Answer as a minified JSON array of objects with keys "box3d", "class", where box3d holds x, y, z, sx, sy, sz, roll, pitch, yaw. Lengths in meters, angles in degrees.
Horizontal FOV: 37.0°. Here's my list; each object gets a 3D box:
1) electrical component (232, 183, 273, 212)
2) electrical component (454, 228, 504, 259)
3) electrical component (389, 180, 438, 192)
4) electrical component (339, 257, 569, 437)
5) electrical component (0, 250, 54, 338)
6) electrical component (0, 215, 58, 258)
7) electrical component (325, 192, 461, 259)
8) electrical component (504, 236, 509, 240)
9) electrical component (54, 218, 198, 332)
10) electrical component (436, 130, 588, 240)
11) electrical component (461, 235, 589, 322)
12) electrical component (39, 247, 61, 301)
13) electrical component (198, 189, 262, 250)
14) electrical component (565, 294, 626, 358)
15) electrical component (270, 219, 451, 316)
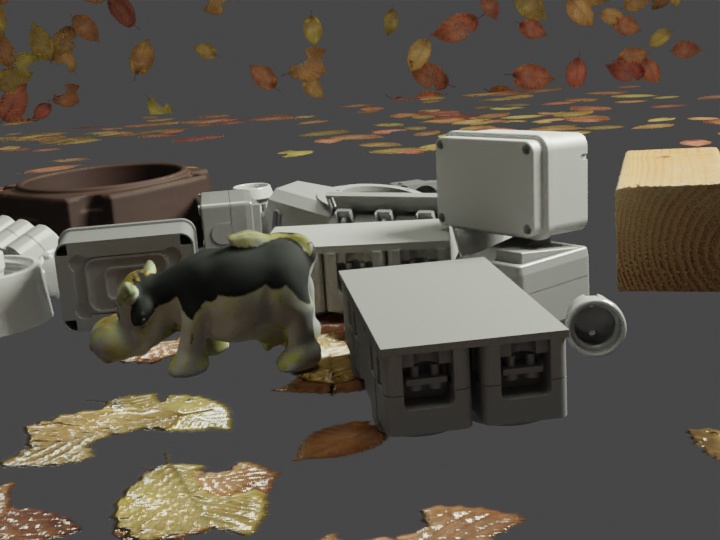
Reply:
[{"box3d":[-0.119,-0.066,1.198,0.048,0.055,0.066,6,17,36],"class":"electrical component"},{"box3d":[0.104,-0.014,0.923,0.045,0.055,0.045,-4,14,1],"class":"electrical component"},{"box3d":[0.064,-0.082,1.241,0.081,0.042,0.064,-8,13,-19],"class":"electrical component"},{"box3d":[0.052,0.046,0.681,0.105,0.060,0.186,-6,14,-7],"class":"electrical component"},{"box3d":[-0.317,0.016,0.904,0.108,0.060,0.108,-4,14,1],"class":"electrical component"},{"box3d":[-0.340,-0.008,1.033,0.074,0.052,0.138,-41,32,-28],"class":"electrical component"},{"box3d":[0.029,-0.029,0.973,0.121,0.078,0.063,3,43,26],"class":"electrical component"},{"box3d":[0.133,-0.015,0.956,0.040,0.040,0.046,-15,23,-39],"class":"electrical component"},{"box3d":[-0.190,0.003,0.888,0.113,0.078,0.057,-6,16,-7],"class":"electrical component"},{"box3d":[0.115,-0.068,0.832,0.057,0.078,0.113,-11,14,-36],"class":"electrical component"},{"box3d":[0.120,0.009,0.810,0.096,0.061,0.062,-15,17,-38],"class":"electrical component"},{"box3d":[-0.257,0.007,0.964,0.062,0.048,0.048,9,17,21],"class":"electrical component"},{"box3d":[-0.133,-0.047,1.110,0.061,0.061,0.096,-5,14,-7],"class":"electrical component"},{"box3d":[0.160,0.036,0.738,0.040,0.040,0.046,-2,8,8],"class":"electrical component"},{"box3d":[0.000,0.000,0.880,0.150,0.061,0.089,-3,14,5],"class":"electrical component"}]
